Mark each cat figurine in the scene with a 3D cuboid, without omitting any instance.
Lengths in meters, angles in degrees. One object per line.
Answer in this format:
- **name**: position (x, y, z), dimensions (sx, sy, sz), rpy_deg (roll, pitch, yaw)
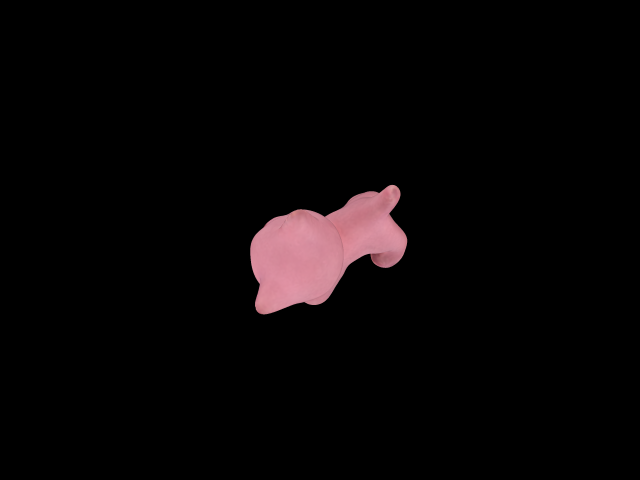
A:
- **cat figurine**: position (0.004, 0.001, 0.400), dimensions (0.128, 0.118, 0.067), rpy_deg (-31, 78, -7)
